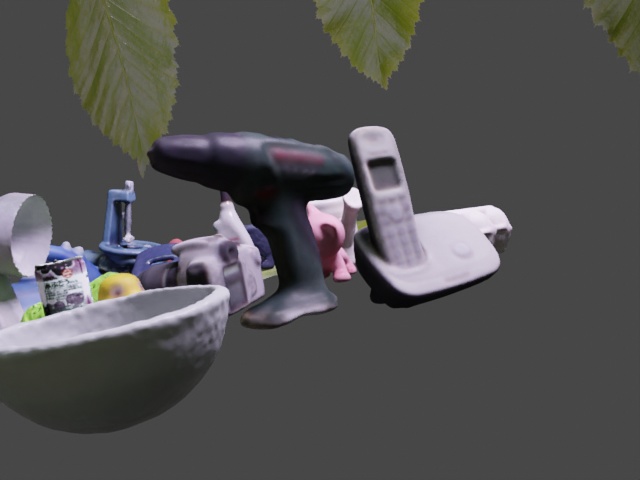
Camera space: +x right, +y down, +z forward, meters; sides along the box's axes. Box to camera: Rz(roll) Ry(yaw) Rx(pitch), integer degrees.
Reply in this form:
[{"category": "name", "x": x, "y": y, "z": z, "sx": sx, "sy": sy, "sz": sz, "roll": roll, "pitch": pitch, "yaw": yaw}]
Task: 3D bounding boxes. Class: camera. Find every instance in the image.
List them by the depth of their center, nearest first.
[{"category": "camera", "x": -0.161, "y": 0.048, "z": 0.750, "sx": 0.136, "sy": 0.101, "sz": 0.143, "roll": -9, "pitch": 5, "yaw": 18}]

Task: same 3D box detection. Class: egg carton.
[{"category": "egg carton", "x": 0.194, "y": -0.007, "z": 0.826, "sx": 0.149, "sy": 0.069, "sz": 0.107, "roll": -6, "pitch": 6, "yaw": 42}]

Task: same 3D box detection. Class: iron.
[{"category": "iron", "x": -0.490, "y": 0.068, "z": 1.005, "sx": 0.259, "sy": 0.141, "sz": 0.118, "roll": -14, "pitch": 6, "yaw": -42}]

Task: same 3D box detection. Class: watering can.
[{"category": "watering can", "x": 0.016, "y": -0.050, "z": 0.994, "sx": 0.172, "sy": 0.194, "sz": 0.101, "roll": -7, "pitch": 5, "yaw": 37}]

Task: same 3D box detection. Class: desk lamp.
[{"category": "desk lamp", "x": -0.491, "y": 0.044, "z": 0.833, "sx": 0.203, "sy": 0.213, "sz": 0.118, "roll": -10, "pitch": 4, "yaw": 0}]

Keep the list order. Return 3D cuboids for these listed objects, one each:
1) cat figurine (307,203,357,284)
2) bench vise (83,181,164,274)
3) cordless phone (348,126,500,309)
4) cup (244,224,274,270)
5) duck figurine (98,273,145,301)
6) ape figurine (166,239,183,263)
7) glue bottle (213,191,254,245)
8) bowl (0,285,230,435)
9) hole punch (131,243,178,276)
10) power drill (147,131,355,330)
[{"category": "cat figurine", "x": 0.008, "y": 0.003, "z": 0.823, "sx": 0.067, "sy": 0.118, "sz": 0.128, "roll": -10, "pitch": 4, "yaw": 8}, {"category": "bench vise", "x": -0.401, "y": 0.005, "z": 1.103, "sx": 0.207, "sy": 0.220, "sz": 0.121, "roll": -10, "pitch": 4, "yaw": 0}, {"category": "cordless phone", "x": 0.101, "y": -0.032, "z": 0.595, "sx": 0.148, "sy": 0.185, "sz": 0.094, "roll": -13, "pitch": 5, "yaw": -30}, {"category": "cup", "x": -0.129, "y": 0.016, "z": 1.136, "sx": 0.091, "sy": 0.095, "sz": 0.118, "roll": -7, "pitch": 5, "yaw": 35}, {"category": "duck figurine", "x": -0.192, "y": 0.075, "z": 0.558, "sx": 0.104, "sy": 0.086, "sz": 0.078, "roll": -7, "pitch": 6, "yaw": 40}, {"category": "ape figurine", "x": -0.291, "y": 0.043, "z": 1.193, "sx": 0.078, "sy": 0.092, "sz": 0.076, "roll": -13, "pitch": 5, "yaw": -29}, {"category": "glue bottle", "x": -0.164, "y": -0.012, "z": 1.059, "sx": 0.078, "sy": 0.173, "sz": 0.037, "roll": -10, "pitch": 4, "yaw": 3}, {"category": "bowl", "x": -0.138, "y": 0.084, "z": 0.389, "sx": 0.167, "sy": 0.075, "sz": 0.167, "roll": -10, "pitch": 4, "yaw": 1}, {"category": "hole punch", "x": -0.264, "y": 0.054, "z": 0.981, "sx": 0.108, "sy": 0.091, "sz": 0.101, "roll": -11, "pitch": 4, "yaw": -3}, {"category": "power drill", "x": -0.055, "y": -0.016, "z": 0.615, "sx": 0.230, "sy": 0.208, "sz": 0.075, "roll": -13, "pitch": 5, "yaw": -35}]
